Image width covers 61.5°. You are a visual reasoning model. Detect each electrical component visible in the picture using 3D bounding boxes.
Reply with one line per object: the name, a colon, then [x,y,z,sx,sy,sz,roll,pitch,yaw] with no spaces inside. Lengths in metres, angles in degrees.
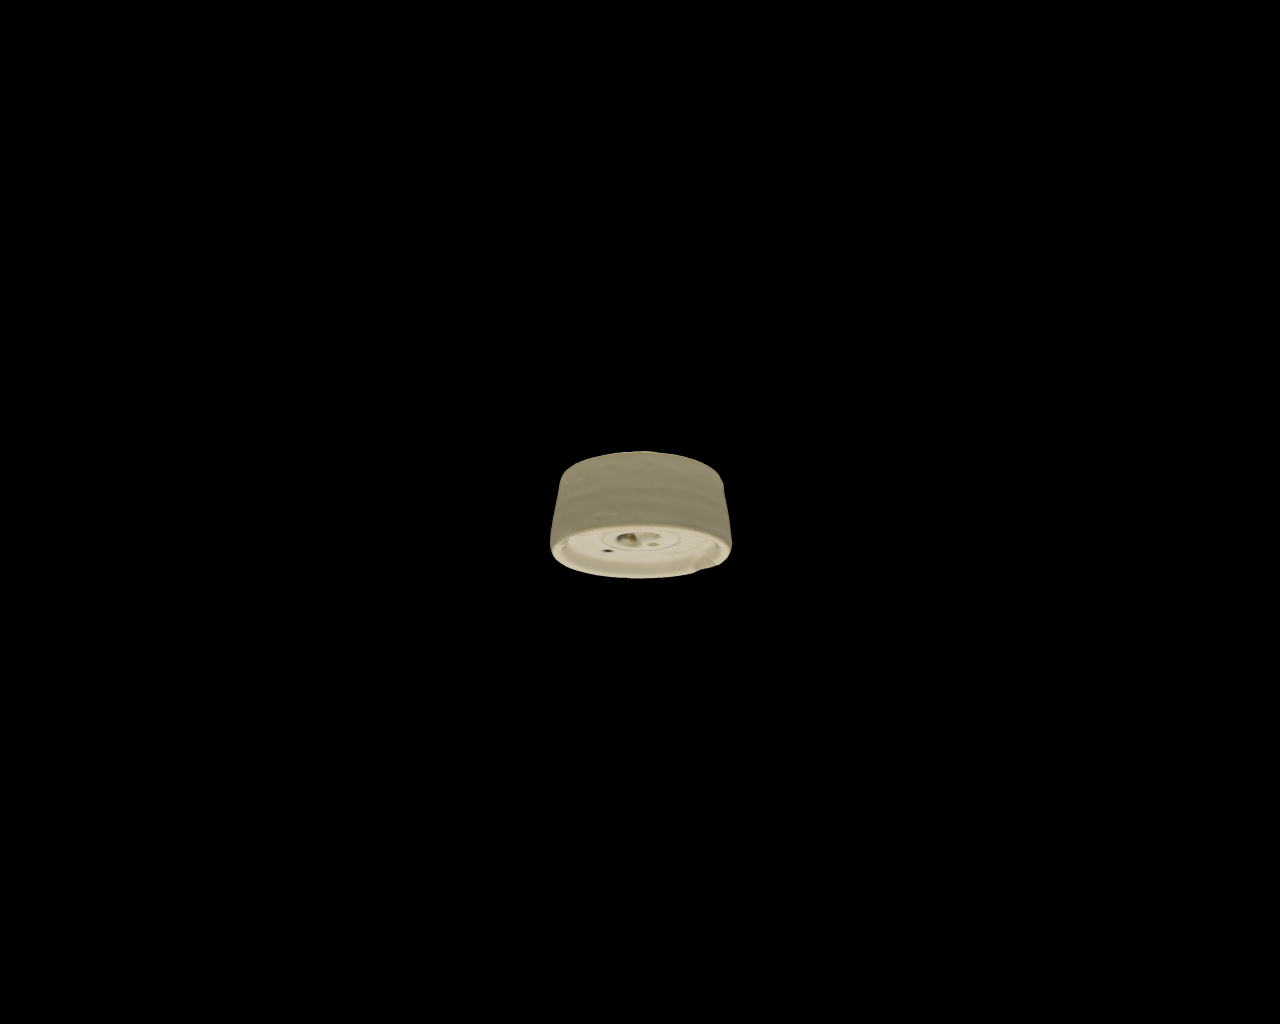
electrical component: [0.001,-0.003,0.650,0.108,0.060,0.108,0,-19,0]
